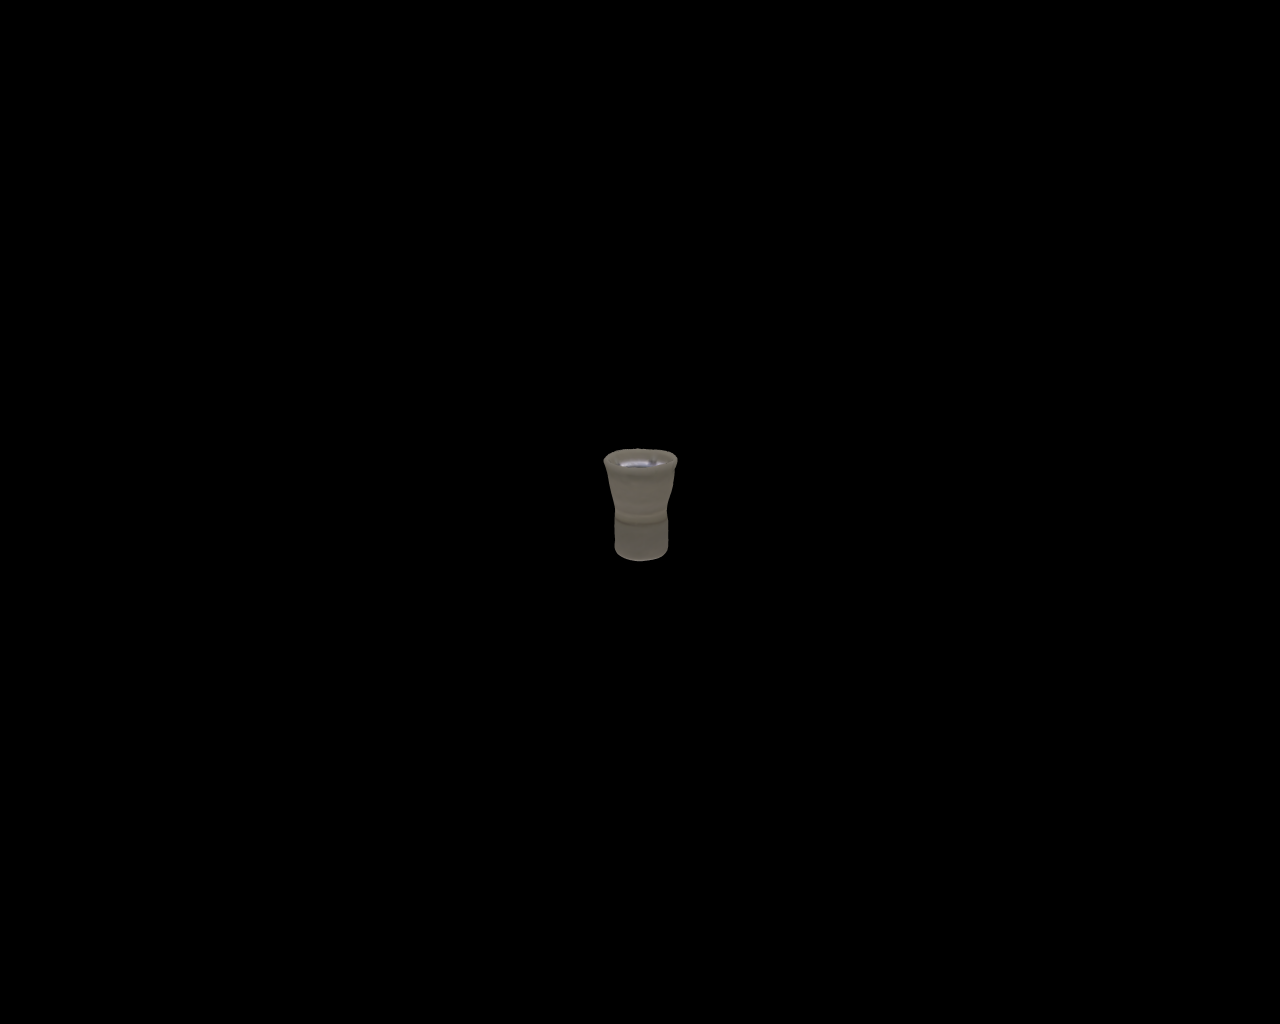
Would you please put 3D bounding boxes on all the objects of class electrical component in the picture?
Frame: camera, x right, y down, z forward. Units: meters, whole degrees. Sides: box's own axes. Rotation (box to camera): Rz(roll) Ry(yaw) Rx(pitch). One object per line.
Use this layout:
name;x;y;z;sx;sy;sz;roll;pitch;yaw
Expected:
electrical component;0.001;-0.003;0.650;0.044;0.065;0.044;0;20;0
